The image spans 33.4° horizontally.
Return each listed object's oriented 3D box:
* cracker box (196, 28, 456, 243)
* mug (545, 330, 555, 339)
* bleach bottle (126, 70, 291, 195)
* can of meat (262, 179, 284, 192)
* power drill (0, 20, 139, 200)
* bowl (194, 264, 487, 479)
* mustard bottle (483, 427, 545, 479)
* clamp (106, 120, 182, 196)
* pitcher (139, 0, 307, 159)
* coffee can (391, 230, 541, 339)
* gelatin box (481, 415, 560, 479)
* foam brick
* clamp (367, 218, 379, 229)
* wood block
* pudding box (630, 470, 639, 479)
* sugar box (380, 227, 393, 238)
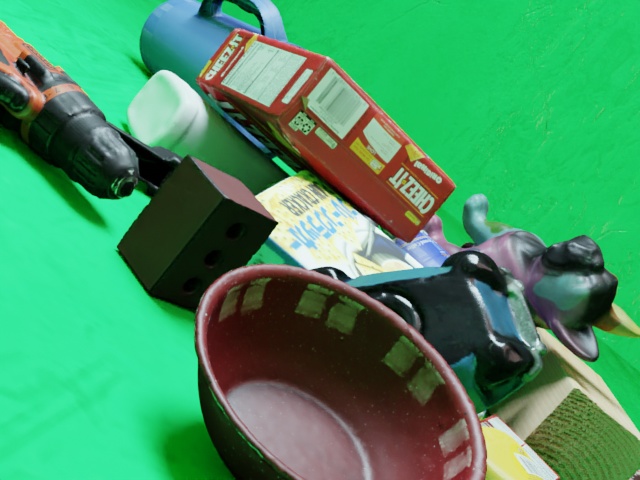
[{"bbox_3d":[-0.002,-0.094,0.920,0.164,0.072,0.214,41,-3,-29],"label":"cracker box"},{"bbox_3d":[0.223,0.138,1.141,0.117,0.081,0.093,39,9,0],"label":"mug"},{"bbox_3d":[-0.066,-0.059,1.015,0.250,0.068,0.103,36,11,-36],"label":"bleach bottle"},{"bbox_3d":[-0.006,0.001,0.978,0.102,0.057,0.084,29,17,-46],"label":"can of meat"},{"bbox_3d":[-0.212,-0.100,0.657,0.185,0.057,0.187,40,6,26],"label":"power drill"},{"bbox_3d":[0.000,0.086,0.521,0.162,0.055,0.162,25,31,-17],"label":"bowl"},{"bbox_3d":[0.149,0.198,0.644,0.096,0.058,0.192,36,9,-48],"label":"mustard bottle"},{"bbox_3d":[-0.122,-0.050,0.826,0.164,0.036,0.210,40,7,9],"label":"clamp"},{"bbox_3d":[-0.113,-0.212,1.256,0.243,0.149,0.144,37,0,44],"label":"pitcher"},{"bbox_3d":[0.104,0.073,0.924,0.140,0.103,0.102,44,10,27],"label":"coffee can"},{"bbox_3d":[0.147,0.175,0.837,0.073,0.030,0.089,44,10,18],"label":"gelatin box"},{"bbox_3d":[-0.077,-0.003,0.659,0.052,0.078,0.051,25,18,-50],"label":"foam brick"},{"bbox_3d":[0.049,0.000,1.071,0.171,0.039,0.120,-99,170,-57],"label":"clamp"},{"bbox_3d":[0.219,0.164,0.982,0.090,0.091,0.206,40,9,-3],"label":"wood block"},{"bbox_3d":[0.297,0.236,1.098,0.090,0.039,0.113,45,11,31],"label":"pudding box"},{"bbox_3d":[0.101,0.002,1.207,0.093,0.048,0.176,60,0,44],"label":"sugar box"}]
